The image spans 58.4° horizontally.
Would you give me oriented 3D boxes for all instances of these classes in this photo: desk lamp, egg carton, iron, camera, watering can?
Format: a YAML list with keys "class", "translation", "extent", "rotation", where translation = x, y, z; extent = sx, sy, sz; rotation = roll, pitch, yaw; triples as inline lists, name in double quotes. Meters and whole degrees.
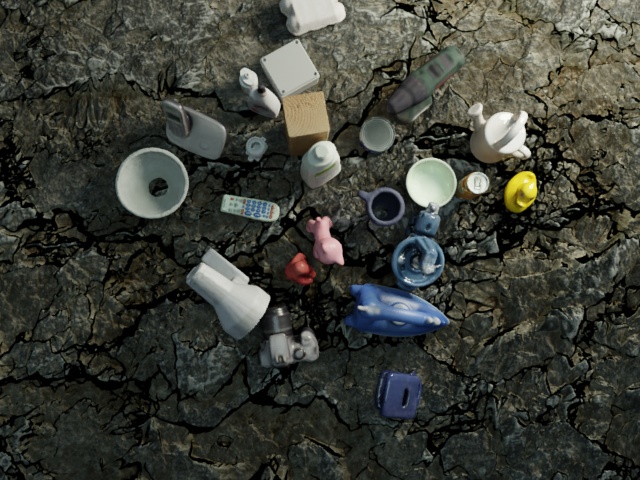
- class: "desk lamp"
  translation: [-0.213, 0.117, 1.277]
  extent: [0.203, 0.213, 0.118]
  rotation: [39, 86, 0]
- class: "egg carton"
  translation: [-0.019, -0.564, 1.399]
  extent: [0.150, 0.069, 0.107]
  rotation: [-20, 88, -4]
- class: "iron"
  translation: [0.192, 0.174, 1.332]
  extent: [0.258, 0.141, 0.119]
  rotation: [9, 86, -2]
- class: "camera"
  translation: [-0.081, 0.223, 1.335]
  extent: [0.143, 0.100, 0.137]
  rotation: [-10, 87, -3]
- class: "watering can"
  translation: [0.420, -0.250, 1.342]
  extent: [0.173, 0.194, 0.101]
  rotation: [16, 86, -2]

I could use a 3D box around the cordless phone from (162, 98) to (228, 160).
- class: "cordless phone"
  translation: [-0.289, -0.260, 1.309]
  extent: [0.147, 0.185, 0.094]
  rotation: [21, 86, -1]

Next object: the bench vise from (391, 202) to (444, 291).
- class: "bench vise"
  translation: [0.225, 0.013, 1.303]
  extent: [0.121, 0.219, 0.207]
  rotation: [-1, 87, -3]

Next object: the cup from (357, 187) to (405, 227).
- class: "cup"
  translation: [0.137, -0.080, 1.367]
  extent: [0.118, 0.095, 0.092]
  rotation: [27, 86, -1]

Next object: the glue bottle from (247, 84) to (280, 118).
- class: "glue bottle"
  translation: [-0.133, -0.329, 1.327]
  extent: [0.078, 0.173, 0.037]
  rotation: [16, 86, -2]

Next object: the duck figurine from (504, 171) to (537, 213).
- class: "duck figurine"
  translation: [0.499, -0.120, 1.393]
  extent: [0.077, 0.086, 0.105]
  rotation: [25, 86, -1]

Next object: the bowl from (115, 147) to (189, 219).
- class: "bowl"
  translation: [-0.388, -0.129, 1.352]
  extent: [0.167, 0.074, 0.167]
  rotation: [0, 87, -3]

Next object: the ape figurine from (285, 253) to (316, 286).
- class: "ape figurine"
  translation: [-0.046, 0.069, 1.350]
  extent: [0.076, 0.092, 0.078]
  rotation: [0, 87, -3]

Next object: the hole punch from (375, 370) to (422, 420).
- class: "hole punch"
  translation: [0.188, 0.363, 1.346]
  extent: [0.101, 0.091, 0.109]
  rotation: [11, 86, -2]

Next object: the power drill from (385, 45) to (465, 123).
- class: "power drill"
  translation: [0.228, -0.346, 1.330]
  extent: [0.230, 0.208, 0.075]
  rotation: [-43, 89, -4]

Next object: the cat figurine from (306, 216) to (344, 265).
- class: "cat figurine"
  translation: [0.012, 0.005, 1.344]
  extent: [0.067, 0.117, 0.128]
  rotation: [-17, 88, -4]
